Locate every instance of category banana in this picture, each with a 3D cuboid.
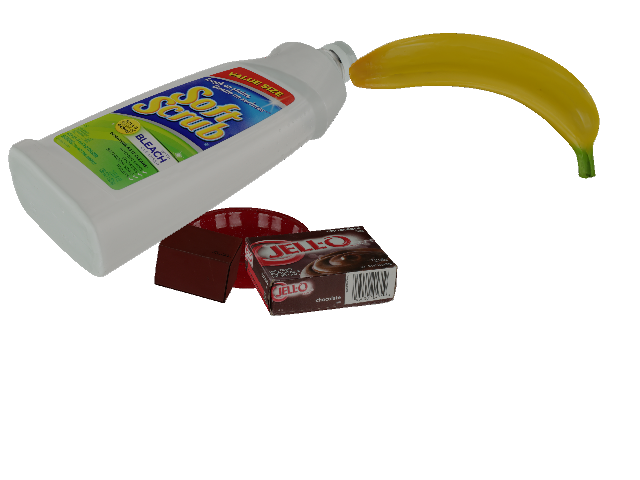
[{"bbox_3d":[0.121,-0.109,0.754,0.197,0.069,0.037,21,-2,-8],"label":"banana"}]

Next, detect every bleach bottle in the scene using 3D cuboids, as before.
[{"bbox_3d":[-0.078,-0.077,0.730,0.250,0.068,0.103,-35,60,-29],"label":"bleach bottle"}]

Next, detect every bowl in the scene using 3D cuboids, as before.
[{"bbox_3d":[-0.094,0.015,1.320,0.162,0.055,0.162,3,25,-2],"label":"bowl"}]

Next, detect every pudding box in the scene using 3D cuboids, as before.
[{"bbox_3d":[-0.001,0.024,0.919,0.113,0.039,0.090,-4,25,-17],"label":"pudding box"}]

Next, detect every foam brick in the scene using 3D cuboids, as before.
[{"bbox_3d":[-0.126,0.022,1.097,0.078,0.051,0.053,16,33,4],"label":"foam brick"}]
